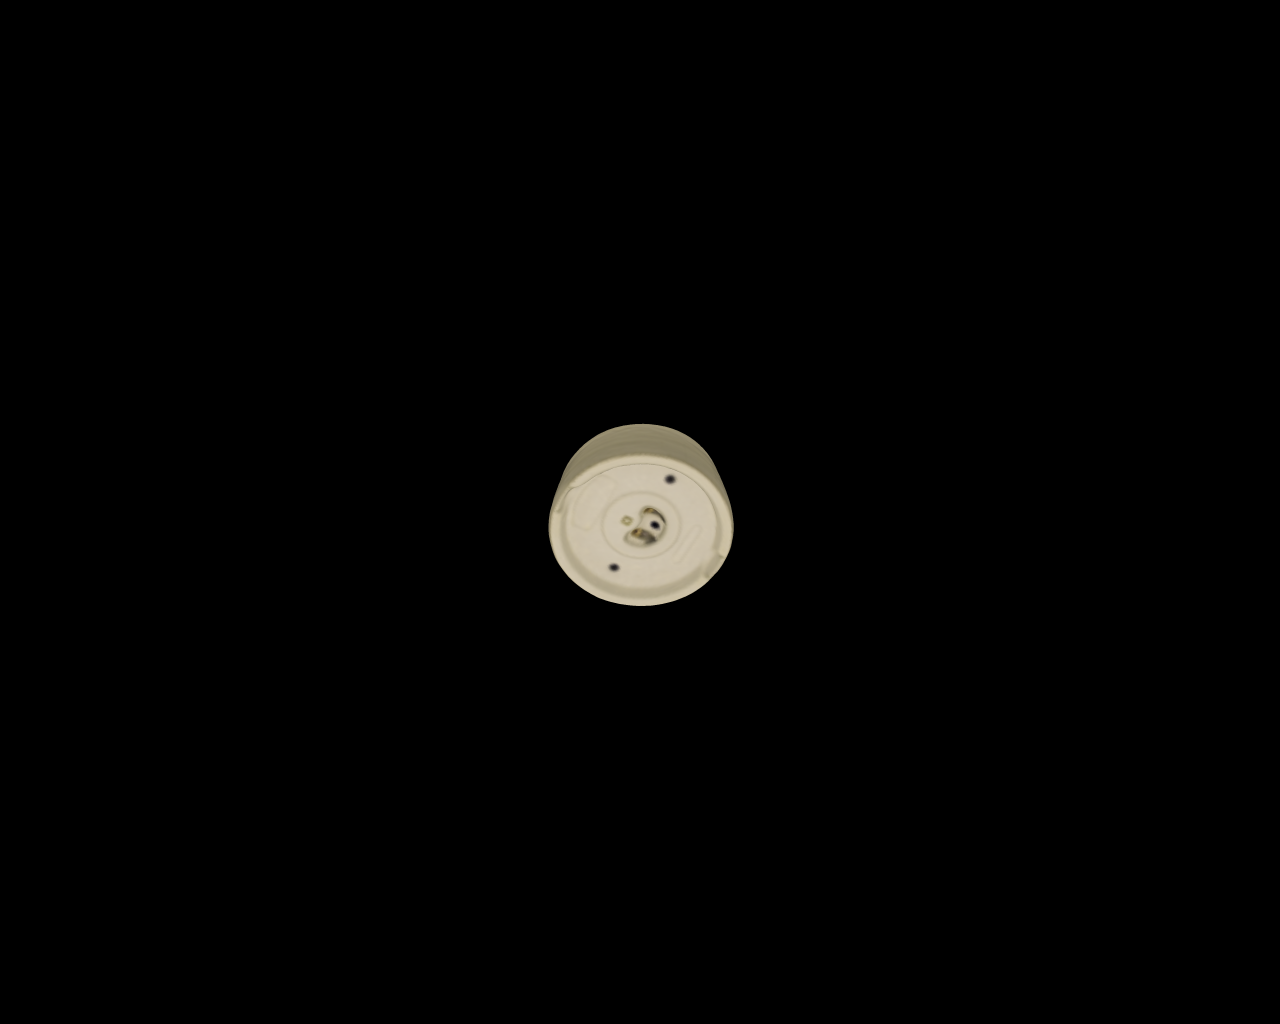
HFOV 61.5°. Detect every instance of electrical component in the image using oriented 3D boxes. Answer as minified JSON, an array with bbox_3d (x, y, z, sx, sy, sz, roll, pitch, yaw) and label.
[{"bbox_3d":[0.001,-0.003,0.650,0.108,0.108,0.060,0,32,0],"label":"electrical component"}]
